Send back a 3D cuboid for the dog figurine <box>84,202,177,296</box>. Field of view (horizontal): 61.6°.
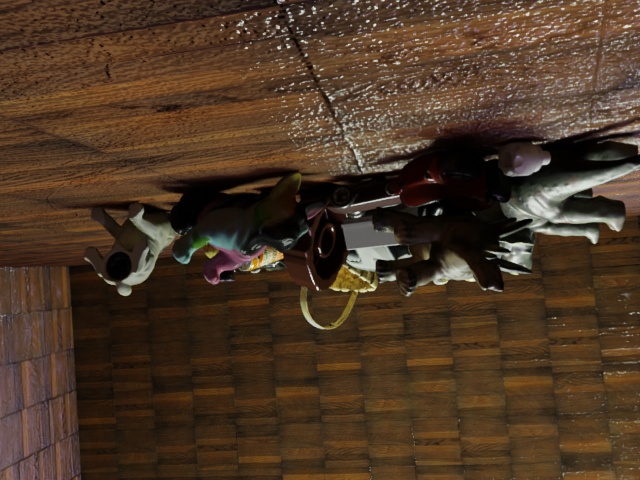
[{"bbox_3d":[-0.327,0.020,1.004,0.121,0.172,0.190,6,172,14],"label":"dog figurine"}]

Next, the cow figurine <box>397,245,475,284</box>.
[{"bbox_3d":[0.220,0.027,0.996,0.168,0.098,0.068,1,-148,40],"label":"cow figurine"}]

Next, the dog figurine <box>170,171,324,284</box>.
[{"bbox_3d":[-0.109,-0.038,0.816,0.219,0.192,0.108,-29,133,10],"label":"dog figurine"}]

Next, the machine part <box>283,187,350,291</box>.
[{"bbox_3d":[-0.002,-0.003,0.931,0.056,0.179,0.179,9,-177,27],"label":"machine part"}]

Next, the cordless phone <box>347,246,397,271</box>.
[{"bbox_3d":[0.063,0.014,1.062,0.184,0.088,0.147,8,178,-43],"label":"cordless phone"}]

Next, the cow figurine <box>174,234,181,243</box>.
[{"bbox_3d":[-0.184,-0.032,0.987,0.195,0.085,0.127,-4,-176,32],"label":"cow figurine"}]

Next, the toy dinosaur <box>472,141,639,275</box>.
[{"bbox_3d":[0.329,-0.066,0.790,0.192,0.131,0.404,1,161,10],"label":"toy dinosaur"}]

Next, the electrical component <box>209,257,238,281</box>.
[{"bbox_3d":[-0.189,0.030,1.062,0.048,0.074,0.119,-2,-166,-1],"label":"electrical component"}]

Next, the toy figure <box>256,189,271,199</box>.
[{"bbox_3d":[-0.057,-0.038,0.946,0.064,0.058,0.154,-23,149,21],"label":"toy figure"}]

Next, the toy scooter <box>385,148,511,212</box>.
[{"bbox_3d":[0.169,-0.075,0.720,0.135,0.075,0.183,-13,167,34],"label":"toy scooter"}]

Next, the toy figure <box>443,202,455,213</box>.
[{"bbox_3d":[0.294,-0.065,1.136,0.082,0.089,0.180,27,179,23],"label":"toy figure"}]

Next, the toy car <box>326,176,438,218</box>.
[{"bbox_3d":[0.109,-0.077,0.850,0.202,0.053,0.089,-10,170,20],"label":"toy car"}]

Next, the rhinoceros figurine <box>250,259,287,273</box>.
[{"bbox_3d":[-0.085,0.034,1.163,0.190,0.073,0.112,-5,-176,-29],"label":"rhinoceros figurine"}]

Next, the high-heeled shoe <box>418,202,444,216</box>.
[{"bbox_3d":[0.145,-0.060,1.051,0.145,0.086,0.249,3,175,-5],"label":"high-heeled shoe"}]

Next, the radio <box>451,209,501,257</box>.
[{"bbox_3d":[0.269,0.009,1.093,0.131,0.073,0.229,20,154,-24],"label":"radio"}]

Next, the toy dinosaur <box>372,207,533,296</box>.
[{"bbox_3d":[0.174,0.009,0.750,0.199,0.105,0.471,1,-171,-3],"label":"toy dinosaur"}]
